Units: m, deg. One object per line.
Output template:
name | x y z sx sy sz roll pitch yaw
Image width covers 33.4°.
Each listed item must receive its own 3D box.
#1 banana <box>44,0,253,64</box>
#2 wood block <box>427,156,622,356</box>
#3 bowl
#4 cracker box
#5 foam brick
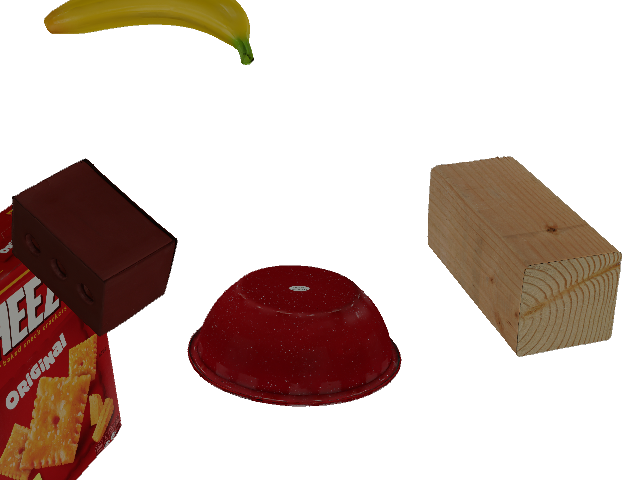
banana | -0.142 -0.197 0.928 0.198 0.037 0.069 10 47 16
wood block | 0.177 0.007 0.973 0.090 0.090 0.206 -8 29 -14
bowl | -0.018 0.061 0.796 0.162 0.055 0.162 3 21 -1
cracker box | -0.227 0.101 0.796 0.072 0.214 0.164 11 33 21
foam brick | -0.127 0.004 0.597 0.078 0.053 0.051 39 50 18
